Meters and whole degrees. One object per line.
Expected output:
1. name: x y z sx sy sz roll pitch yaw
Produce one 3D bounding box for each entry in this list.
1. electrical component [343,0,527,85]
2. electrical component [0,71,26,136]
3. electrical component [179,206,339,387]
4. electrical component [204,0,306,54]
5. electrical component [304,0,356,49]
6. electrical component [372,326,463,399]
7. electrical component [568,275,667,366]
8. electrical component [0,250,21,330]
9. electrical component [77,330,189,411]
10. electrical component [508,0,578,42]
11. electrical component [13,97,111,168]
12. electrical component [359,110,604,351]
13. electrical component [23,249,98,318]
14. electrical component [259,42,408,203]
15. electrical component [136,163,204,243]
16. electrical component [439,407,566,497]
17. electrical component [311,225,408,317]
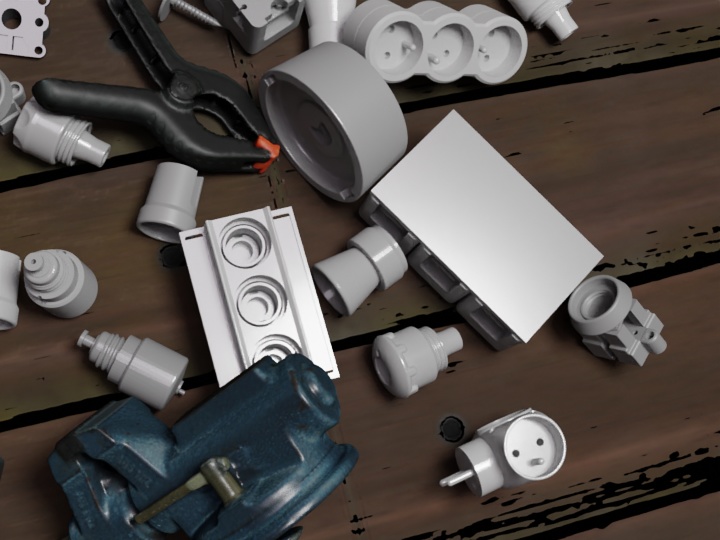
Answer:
1. electrical component: 0.049 -0.175 0.804 0.138 0.074 0.052 -4 118 -28
2. electrical component: -0.260 -0.113 0.734 0.066 0.055 0.048 -38 87 -16
3. electrical component: -0.070 0.026 0.736 0.079 0.063 0.121 -14 81 -14
4. electrical component: -0.086 -0.211 0.789 0.050 0.055 0.089 -37 87 -16
5. electrical component: -0.022 -0.183 0.803 0.044 0.044 0.065 -2 83 -11
6. electrical component: 0.043 0.060 0.761 0.062 0.048 0.048 -22 83 -21
7. electrical component: 0.182 0.036 0.780 0.055 0.066 0.048 45 70 -34
8. electrical component: -0.247 0.013 0.718 0.040 0.040 0.046 6 71 -10
9. electrical component: -0.153 0.063 0.724 0.078 0.040 0.040 28 74 -4
10. electrical component: 0.145 -0.208 0.840 0.043 0.043 0.062 -36 88 -16
11. electrical component: -0.205 -0.092 0.746 0.062 0.043 0.043 26 74 -6
12. electrical component: 0.084 -0.026 0.778 0.150 0.061 0.089 44 74 1
13. electrical component: -0.202 0.006 0.711 0.040 0.078 0.040 -1 74 4
14. electrical component: -0.013 -0.109 0.757 0.060 0.108 0.108 -39 87 -22
15. electrical component: -0.132 -0.047 0.753 0.040 0.040 0.046 14 71 -8
16. electrical component: 0.092 0.130 0.737 0.079 0.077 0.044 -22 83 -15
17. electrical component: 0.000 0.000 0.765 0.055 0.045 0.045 -36 86 -16
